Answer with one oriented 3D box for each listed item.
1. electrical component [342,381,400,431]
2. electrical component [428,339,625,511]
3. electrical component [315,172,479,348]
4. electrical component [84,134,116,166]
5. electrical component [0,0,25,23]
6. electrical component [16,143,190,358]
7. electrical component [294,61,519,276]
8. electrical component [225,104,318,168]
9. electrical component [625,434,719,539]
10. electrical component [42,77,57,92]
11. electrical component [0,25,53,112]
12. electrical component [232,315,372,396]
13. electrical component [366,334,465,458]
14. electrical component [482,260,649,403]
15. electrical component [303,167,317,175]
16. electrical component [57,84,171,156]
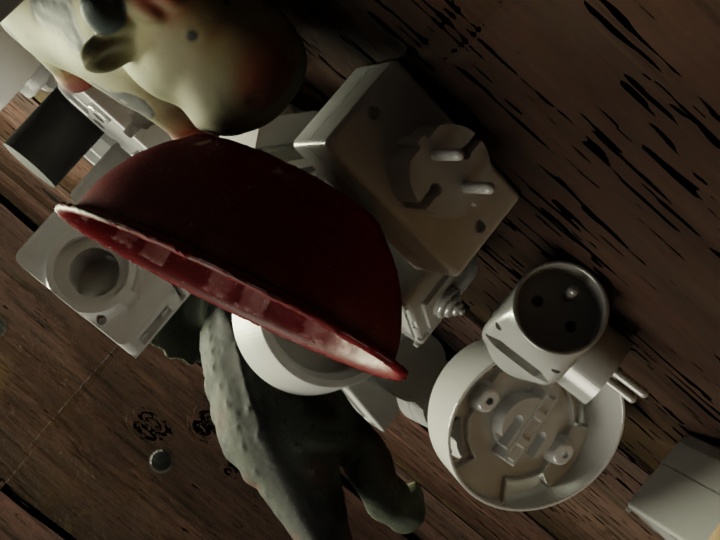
[{"bbox_3d":[-0.016,0.081,0.970,0.109,0.056,0.108,31,165,34],"label":"electrical component"},{"bbox_3d":[0.089,0.083,0.598,0.099,0.099,0.064,43,173,-19],"label":"electrical component"},{"bbox_3d":[0.018,-0.012,0.536,0.096,0.061,0.061,34,167,21],"label":"electrical component"},{"bbox_3d":[-0.175,-0.102,0.778,0.078,0.057,0.058,31,165,32],"label":"electrical component"},{"bbox_3d":[-0.146,-0.149,0.414,0.109,0.108,0.056,25,158,48],"label":"electrical component"},{"bbox_3d":[-0.133,-0.032,0.689,0.089,0.150,0.061,38,169,6],"label":"electrical component"},{"bbox_3d":[0.028,-0.040,0.440,0.083,0.047,0.076,44,167,-22],"label":"electrical component"},{"bbox_3d":[-0.058,-0.060,0.558,0.081,0.042,0.063,31,121,32],"label":"electrical component"},{"bbox_3d":[0.190,0.127,0.552,0.062,0.061,0.096,42,175,-16],"label":"electrical component"},{"bbox_3d":[-0.231,-0.164,0.762,0.065,0.044,0.044,42,168,6],"label":"electrical component"},{"bbox_3d":[-0.215,-0.139,0.659,0.060,0.108,0.108,38,169,-25],"label":"electrical component"},{"bbox_3d":[-0.023,0.028,0.700,0.108,0.108,0.060,42,161,-12],"label":"electrical component"},{"bbox_3d":[0.067,0.097,0.799,0.138,0.052,0.074,45,165,-29],"label":"electrical component"},{"bbox_3d":[0.102,0.037,0.510,0.079,0.043,0.077,38,168,7],"label":"electrical component"},{"bbox_3d":[-0.048,-0.060,0.604,0.065,0.044,0.044,40,169,20],"label":"electrical component"},{"bbox_3d":[-0.120,-0.098,0.629,0.095,0.059,0.054,42,167,-15],"label":"electrical component"}]
